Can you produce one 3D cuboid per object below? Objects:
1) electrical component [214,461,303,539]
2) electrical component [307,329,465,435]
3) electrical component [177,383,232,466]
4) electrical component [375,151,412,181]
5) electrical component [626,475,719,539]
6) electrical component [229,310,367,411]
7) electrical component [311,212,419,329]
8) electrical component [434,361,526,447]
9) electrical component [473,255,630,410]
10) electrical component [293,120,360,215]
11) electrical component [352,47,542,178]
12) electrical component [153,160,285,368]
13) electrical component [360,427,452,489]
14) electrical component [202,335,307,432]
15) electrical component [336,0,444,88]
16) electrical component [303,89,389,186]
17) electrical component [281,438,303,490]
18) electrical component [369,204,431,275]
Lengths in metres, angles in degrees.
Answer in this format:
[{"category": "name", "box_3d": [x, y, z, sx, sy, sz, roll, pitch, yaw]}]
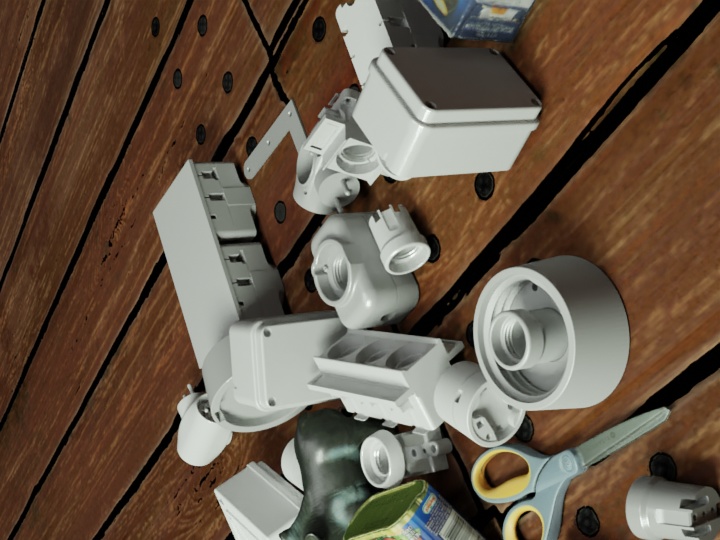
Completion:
[{"category": "electrical component", "box_3d": [-0.077, 0.253, 1.020, 0.109, 0.056, 0.108, 26, 141, 50]}, {"category": "electrical component", "box_3d": [0.024, 0.089, 0.877, 0.121, 0.079, 0.063, 2, 125, 54]}, {"category": "electrical component", "box_3d": [-0.178, 0.163, 1.193, 0.079, 0.044, 0.077, 57, 136, 33]}, {"category": "electrical component", "box_3d": [0.048, -0.098, 0.824, 0.044, 0.065, 0.044, 22, 124, 37]}, {"category": "electrical component", "box_3d": [0.197, 0.150, 0.672, 0.046, 0.040, 0.040, -5, 90, 49]}, {"category": "electrical component", "box_3d": [-0.051, 0.077, 0.946, 0.057, 0.113, 0.078, 0, 94, 57]}, {"category": "electrical component", "box_3d": [0.000, 0.000, 0.910, 0.053, 0.059, 0.095, -50, 55, 45]}, {"category": "electrical component", "box_3d": [0.088, 0.098, 0.804, 0.047, 0.055, 0.055, 23, 113, 55]}, {"category": "electrical component", "box_3d": [0.124, 0.045, 0.741, 0.108, 0.060, 0.108, 9, 102, 54]}, {"category": "electrical component", "box_3d": [-0.024, -0.081, 0.938, 0.079, 0.044, 0.077, -112, 36, -47]}, {"category": "electrical component", "box_3d": [0.062, -0.114, 0.762, 0.078, 0.113, 0.057, 58, 140, 33]}, {"category": "electrical component", "box_3d": [-0.145, -0.008, 1.111, 0.105, 0.060, 0.186, -44, 59, 48]}, {"category": "electrical component", "box_3d": [0.034, 0.153, 0.884, 0.066, 0.055, 0.048, -27, 73, 53]}, {"category": "electrical component", "box_3d": [-0.098, 0.097, 1.023, 0.060, 0.108, 0.108, 62, 139, 38]}, {"category": "electrical component", "box_3d": [0.028, -0.181, 0.852, 0.050, 0.056, 0.089, -41, 61, 49]}, {"category": "electrical component", "box_3d": [-0.002, -0.112, 0.892, 0.042, 0.081, 0.063, -46, 36, 47]}, {"category": "electrical component", "box_3d": [-0.041, 0.180, 0.995, 0.047, 0.055, 0.055, 10, 103, 57]}, {"category": "electrical component", "box_3d": [0.031, -0.026, 0.881, 0.040, 0.040, 0.046, -58, 45, 41]}]
